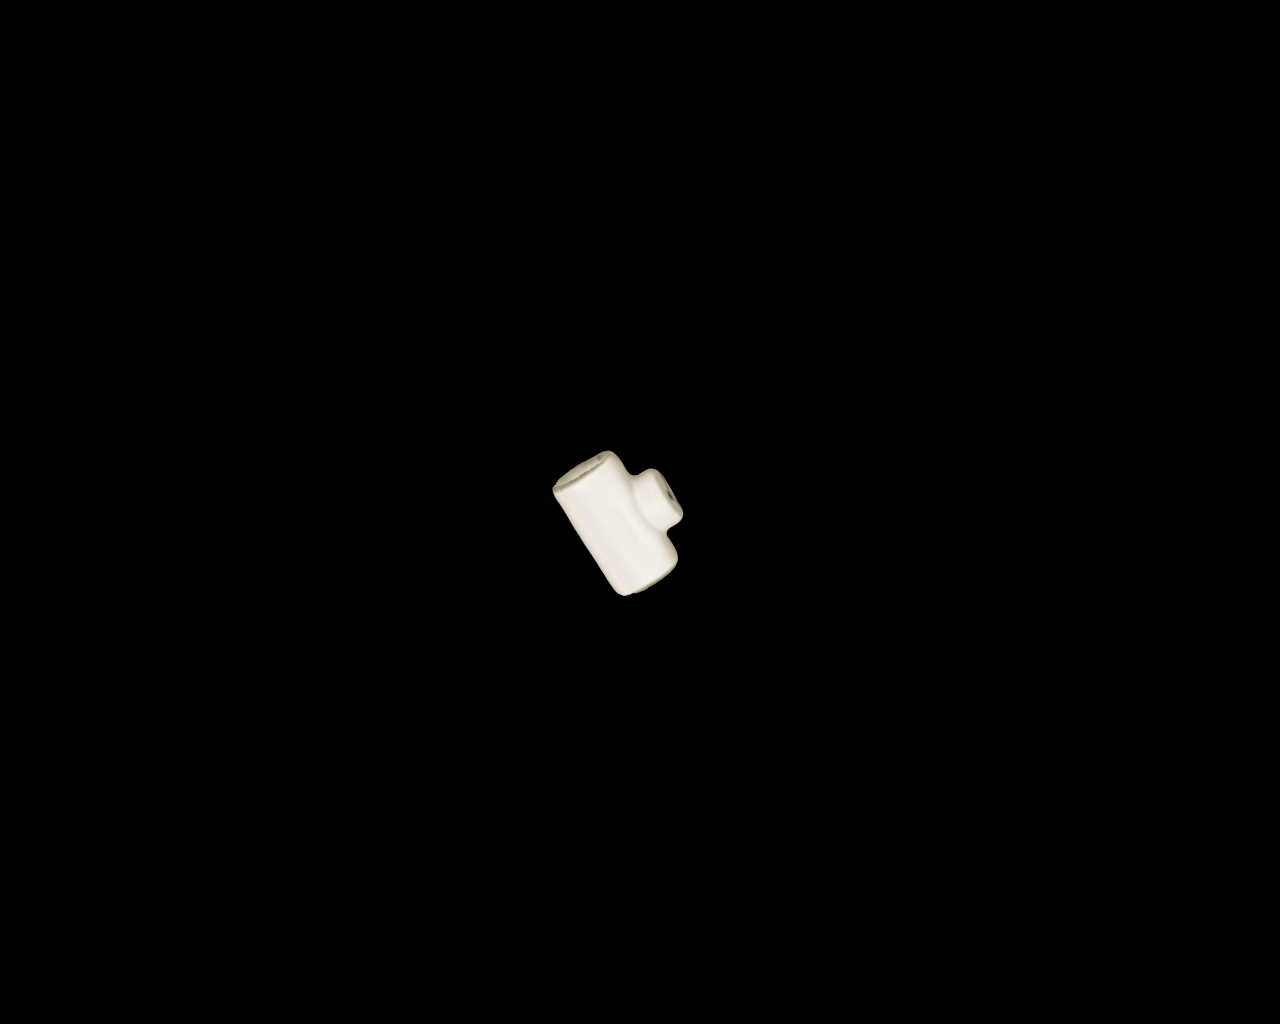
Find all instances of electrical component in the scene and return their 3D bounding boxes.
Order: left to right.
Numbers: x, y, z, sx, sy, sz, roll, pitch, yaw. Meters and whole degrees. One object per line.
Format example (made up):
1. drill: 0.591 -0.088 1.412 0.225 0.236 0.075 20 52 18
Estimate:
1. electrical component: 0.001 -0.003 0.650 0.079 0.077 0.043 -31 11 7
